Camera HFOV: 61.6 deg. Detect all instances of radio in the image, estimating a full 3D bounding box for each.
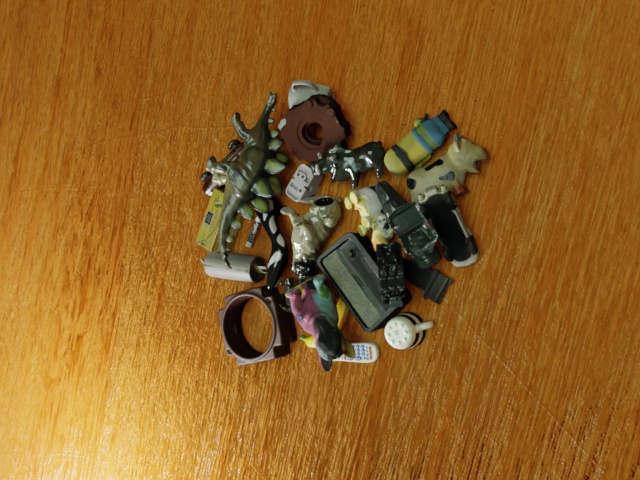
[{"bbox_3d":[0.108,0.097,1.313,0.131,0.073,0.230,-45,70,23],"label":"radio"}]

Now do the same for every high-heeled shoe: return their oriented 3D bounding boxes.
[{"bbox_3d":[-0.150,0.000,1.446,0.145,0.086,0.248,15,76,10],"label":"high-heeled shoe"}]

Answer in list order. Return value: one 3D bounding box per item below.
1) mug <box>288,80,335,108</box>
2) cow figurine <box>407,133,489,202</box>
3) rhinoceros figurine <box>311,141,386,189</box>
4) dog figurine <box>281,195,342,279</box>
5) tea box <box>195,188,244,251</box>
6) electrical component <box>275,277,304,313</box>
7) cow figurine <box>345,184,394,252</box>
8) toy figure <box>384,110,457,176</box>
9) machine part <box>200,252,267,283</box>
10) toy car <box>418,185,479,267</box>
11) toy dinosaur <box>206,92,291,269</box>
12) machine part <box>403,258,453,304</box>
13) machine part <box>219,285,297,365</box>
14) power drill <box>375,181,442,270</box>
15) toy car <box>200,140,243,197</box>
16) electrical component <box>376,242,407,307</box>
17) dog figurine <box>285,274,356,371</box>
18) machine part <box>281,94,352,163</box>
[{"bbox_3d":[-0.021,-0.372,1.384,0.107,0.109,0.081,4,58,21],"label":"mug"},{"bbox_3d":[0.286,-0.156,1.211,0.195,0.085,0.127,-24,84,29],"label":"cow figurine"},{"bbox_3d":[0.070,-0.186,1.310,0.190,0.112,0.073,-12,43,24],"label":"rhinoceros figurine"},{"bbox_3d":[-0.006,-0.005,1.388,0.121,0.172,0.190,-123,18,-56],"label":"dog figurine"},{"bbox_3d":[-0.276,-0.056,1.530,0.068,0.098,0.169,27,101,27],"label":"tea box"},{"bbox_3d":[-0.073,0.142,1.422,0.045,0.078,0.102,-18,85,52],"label":"electrical component"},{"bbox_3d":[0.138,-0.052,1.299,0.167,0.098,0.068,63,157,13],"label":"cow figurine"},{"bbox_3d":[0.226,-0.223,1.240,0.180,0.089,0.082,-40,62,27],"label":"toy figure"},{"bbox_3d":[-0.242,0.076,1.521,0.243,0.079,0.079,4,91,31],"label":"machine part"},{"bbox_3d":[0.284,-0.030,1.182,0.073,0.056,0.201,-22,107,27],"label":"toy car"},{"bbox_3d":[-0.195,-0.165,1.411,0.199,0.105,0.471,23,90,12],"label":"toy dinosaur"},{"bbox_3d":[0.237,0.088,1.260,0.139,0.039,0.084,35,112,25],"label":"machine part"},{"bbox_3d":[-0.174,0.233,1.473,0.201,0.087,0.201,-17,82,29],"label":"machine part"},{"bbox_3d":[0.185,-0.037,1.167,0.086,0.207,0.232,-32,88,1],"label":"power drill"},{"bbox_3d":[-0.274,-0.204,1.559,0.202,0.053,0.089,-44,66,24],"label":"toy car"},{"bbox_3d":[0.160,0.080,1.188,0.058,0.114,0.134,-8,76,10],"label":"electrical component"},{"bbox_3d":[0.004,0.202,1.313,0.108,0.191,0.219,-24,88,-4],"label":"dog figurine"},{"bbox_3d":[-0.011,-0.275,1.359,0.180,0.056,0.179,9,121,15],"label":"machine part"}]
